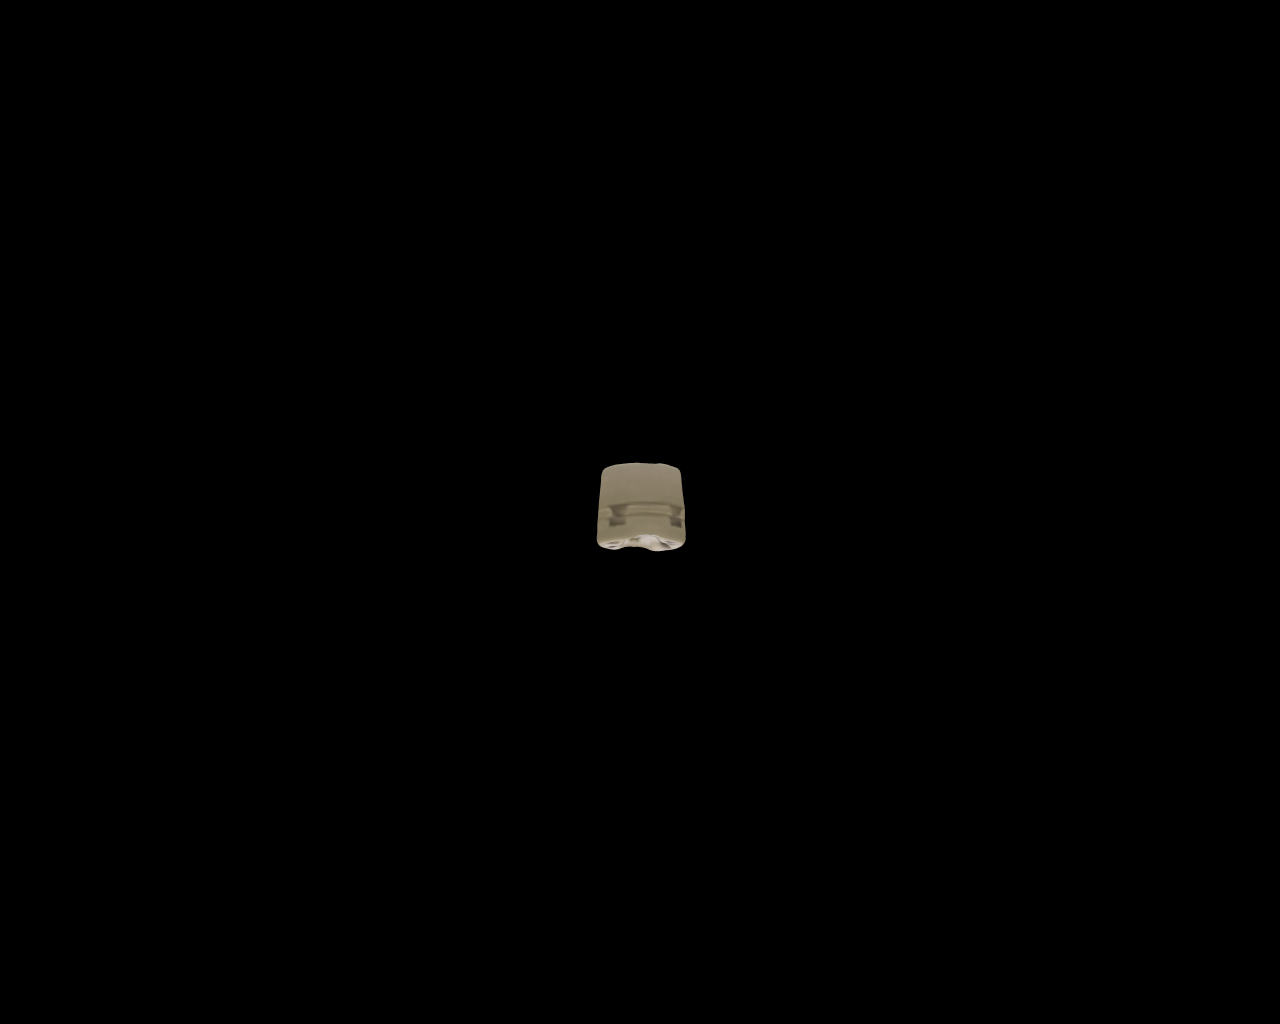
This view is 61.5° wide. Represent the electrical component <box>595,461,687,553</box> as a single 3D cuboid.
[{"bbox_3d":[0.001,-0.003,0.650,0.055,0.047,0.055,0,-11,0],"label":"electrical component"}]
